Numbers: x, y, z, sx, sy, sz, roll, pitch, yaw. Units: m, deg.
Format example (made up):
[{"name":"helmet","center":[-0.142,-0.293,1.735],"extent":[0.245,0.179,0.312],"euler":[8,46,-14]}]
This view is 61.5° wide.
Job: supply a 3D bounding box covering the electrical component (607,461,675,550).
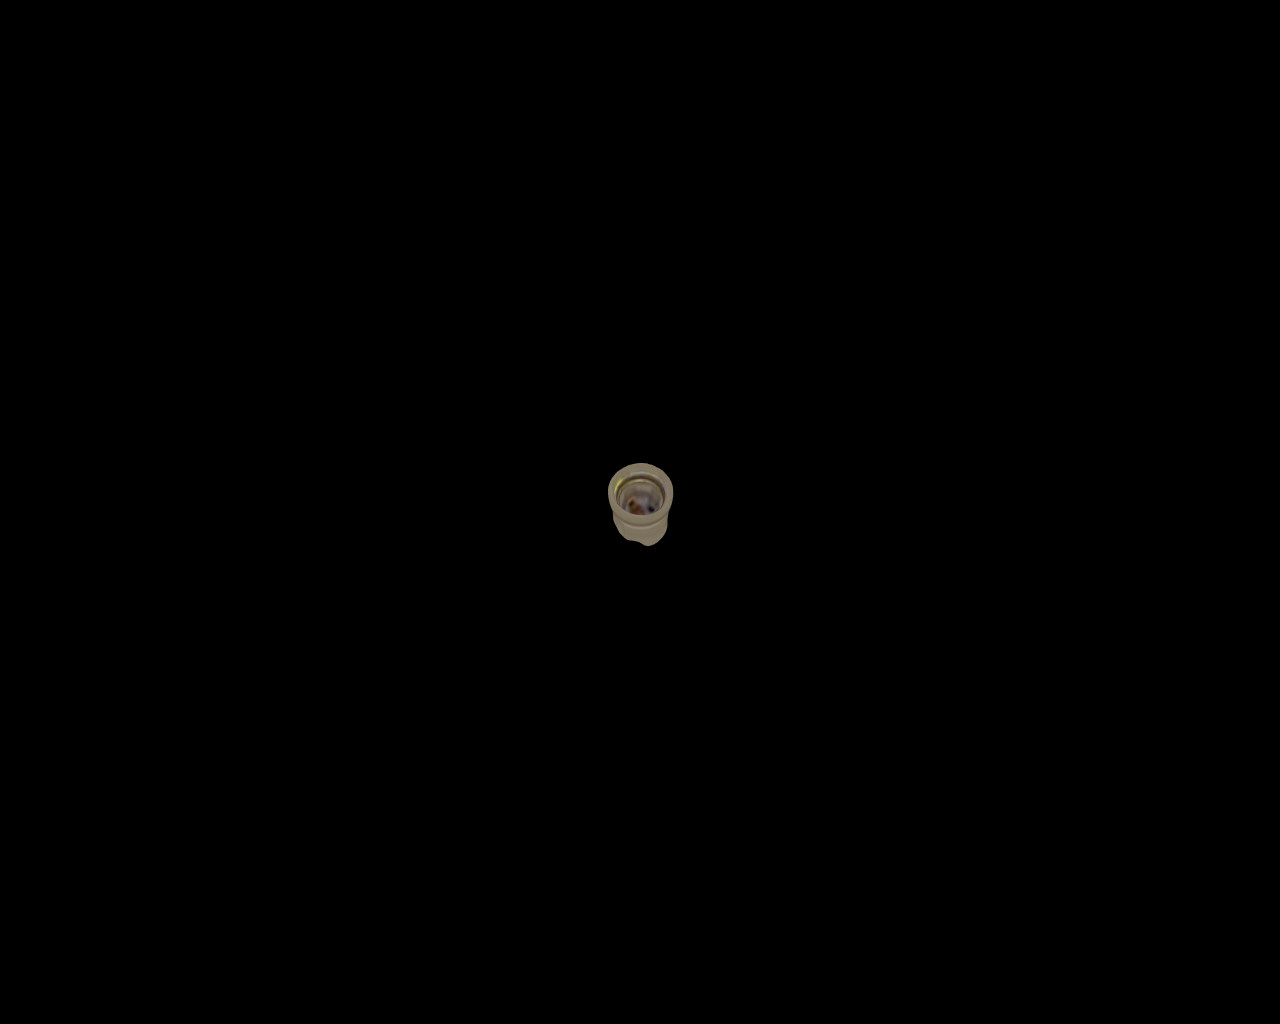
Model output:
[{"name":"electrical component","center":[0.001,-0.003,0.650],"extent":[0.040,0.040,0.046],"euler":[0,-29,0]}]
